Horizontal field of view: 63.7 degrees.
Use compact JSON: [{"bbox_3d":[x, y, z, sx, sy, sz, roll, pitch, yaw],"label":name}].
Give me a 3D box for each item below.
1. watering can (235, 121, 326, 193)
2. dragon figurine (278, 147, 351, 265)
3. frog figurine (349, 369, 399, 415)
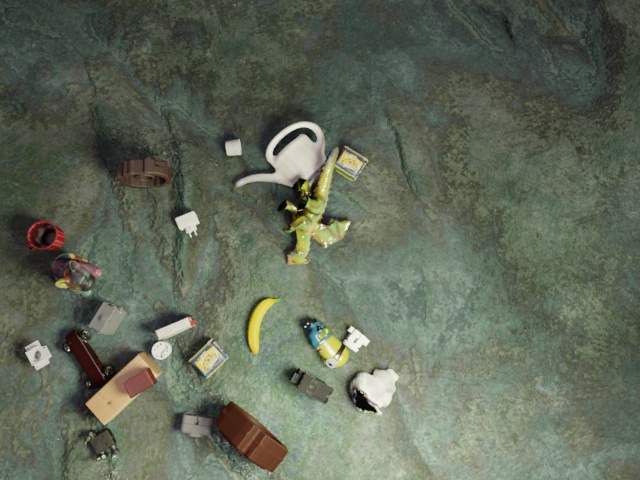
[{"bbox_3d":[-0.106,-0.245,1.770,0.347,0.104,0.224,-44,89,3],"label":"watering can"},{"bbox_3d":[0.005,-0.087,1.723,0.239,0.124,0.410,38,90,-36],"label":"dragon figurine"},{"bbox_3d":[0.175,0.476,1.669,0.138,0.120,0.162,35,44,10],"label":"frog figurine"}]
